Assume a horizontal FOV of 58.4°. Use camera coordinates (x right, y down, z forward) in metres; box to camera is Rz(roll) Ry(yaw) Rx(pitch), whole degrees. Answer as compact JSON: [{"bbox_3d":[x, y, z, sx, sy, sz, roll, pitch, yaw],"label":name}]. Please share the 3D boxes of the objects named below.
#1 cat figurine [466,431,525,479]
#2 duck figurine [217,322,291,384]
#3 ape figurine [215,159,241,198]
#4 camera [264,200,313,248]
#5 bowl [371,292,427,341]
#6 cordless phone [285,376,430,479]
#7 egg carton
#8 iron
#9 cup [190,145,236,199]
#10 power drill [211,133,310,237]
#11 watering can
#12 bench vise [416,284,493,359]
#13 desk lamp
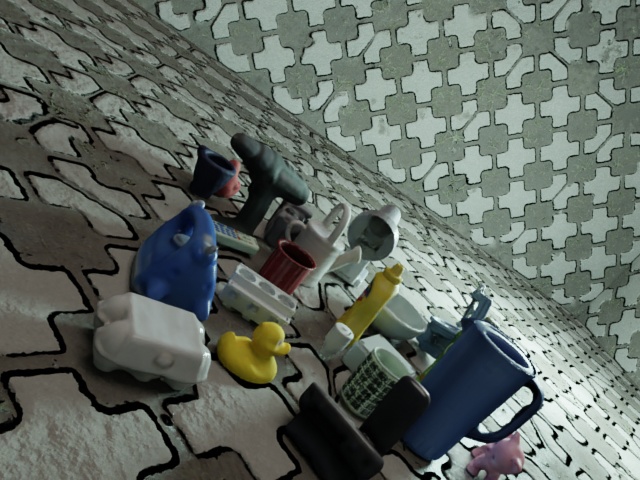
[{"bbox_3d":[0.330,0.390,1.039,0.067,0.117,0.128,42,18,13],"label":"cat figurine"},{"bbox_3d":[-0.093,0.156,0.847,0.105,0.086,0.077,31,19,-22],"label":"duck figurine"},{"bbox_3d":[-0.219,-0.151,1.365,0.078,0.092,0.076,36,17,-6],"label":"ape figurine"},{"bbox_3d":[-0.051,-0.026,1.368,0.137,0.100,0.143,34,18,-12],"label":"camera"},{"bbox_3d":[0.159,0.176,1.315,0.168,0.074,0.167,34,18,-12],"label":"bowl"},{"bbox_3d":[0.056,0.232,0.782,0.147,0.185,0.094,44,18,20],"label":"cordless phone"},{"bbox_3d":[-0.209,0.128,0.715,0.151,0.069,0.107,26,21,-34],"label":"egg carton"},{"bbox_3d":[-0.211,0.006,0.901,0.119,0.141,0.257,28,20,-30],"label":"iron"},{"bbox_3d":[-0.256,-0.150,1.285,0.117,0.095,0.092,47,19,26],"label":"cup"},{"bbox_3d":[-0.138,-0.097,1.192,0.231,0.208,0.075,21,24,-43],"label":"power drill"},{"bbox_3d":[0.011,0.003,1.258,0.174,0.194,0.100,23,23,-40],"label":"watering can"},{"bbox_3d":[0.342,0.222,1.318,0.122,0.219,0.207,14,29,-53],"label":"bench vise"},{"bbox_3d":[0.117,0.007,1.426,0.118,0.213,0.203,39,17,4],"label":"desk lamp"}]
